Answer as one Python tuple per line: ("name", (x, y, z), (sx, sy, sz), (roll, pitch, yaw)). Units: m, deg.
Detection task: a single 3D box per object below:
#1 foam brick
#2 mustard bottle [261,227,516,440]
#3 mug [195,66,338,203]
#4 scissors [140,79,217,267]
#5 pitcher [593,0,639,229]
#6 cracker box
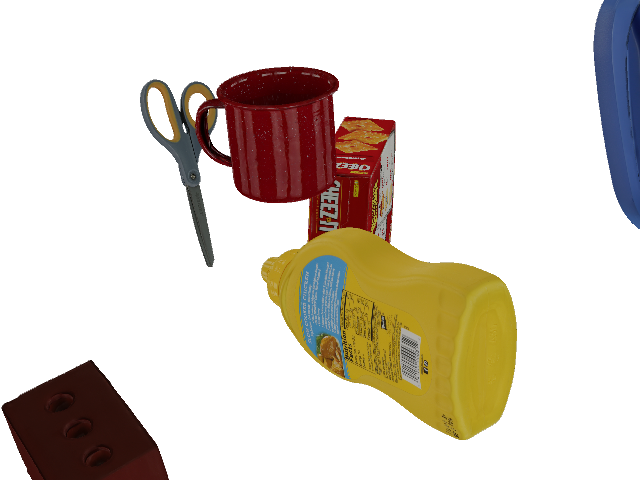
("foam brick", (-0.115, 0.109, 0.529), (0.052, 0.051, 0.078), (-27, 42, -24))
("mustard bottle", (0.029, 0.044, 0.656), (0.058, 0.096, 0.192), (-21, 29, -37))
("mug", (-0.041, -0.081, 0.823), (0.117, 0.081, 0.093), (3, 28, 14))
("scissors", (-0.126, -0.082, 1.134), (0.096, 0.202, 0.016), (-32, 13, -34))
("pitcher", (0.231, -0.055, 0.594), (0.149, 0.243, 0.145), (-6, 22, 13))
("cracker box", (0.036, -0.033, 1.203), (0.072, 0.164, 0.213), (6, 23, 10))
